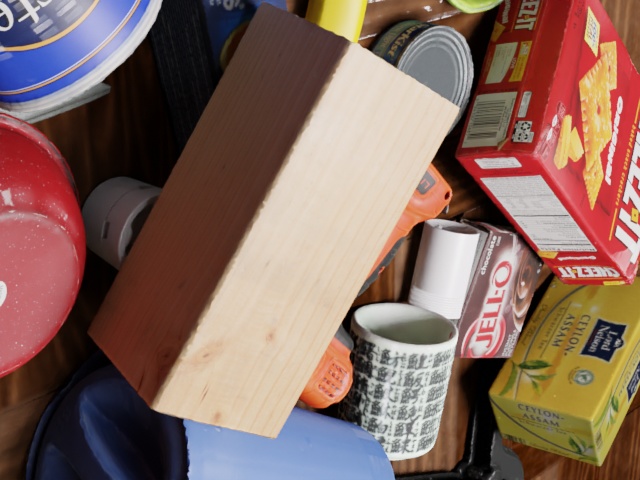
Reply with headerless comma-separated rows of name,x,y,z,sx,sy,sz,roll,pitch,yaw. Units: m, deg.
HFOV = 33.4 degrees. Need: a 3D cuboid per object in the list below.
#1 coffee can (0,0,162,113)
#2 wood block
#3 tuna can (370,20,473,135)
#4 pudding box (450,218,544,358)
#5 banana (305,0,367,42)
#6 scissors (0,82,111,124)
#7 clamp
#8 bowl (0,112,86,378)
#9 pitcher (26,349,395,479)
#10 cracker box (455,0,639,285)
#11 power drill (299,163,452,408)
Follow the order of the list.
coffee can,-0.150,-0.141,0.476,0.102,0.103,0.140,-51,135,-16
wood block,-0.027,-0.009,0.575,0.090,0.091,0.206,23,98,-42
tuna can,0.068,-0.112,0.756,0.085,0.034,0.086,-20,121,-38
pudding box,0.139,0.042,0.889,0.089,0.039,0.113,6,103,-46
banana,0.000,-0.157,0.670,0.069,0.037,0.198,-8,113,-24
scissors,-0.198,-0.065,0.526,0.201,0.016,0.096,-38,131,-27
clamp,0.136,0.218,0.964,0.164,0.036,0.210,-43,132,-27
bowl,-0.176,0.018,0.541,0.161,0.055,0.162,-28,132,-36
pitcher,-0.054,0.168,0.683,0.242,0.145,0.149,22,88,-50
cracker box,0.200,-0.082,0.843,0.213,0.072,0.164,41,60,-45
power drill,-0.005,0.001,0.717,0.187,0.057,0.184,-54,131,-10
